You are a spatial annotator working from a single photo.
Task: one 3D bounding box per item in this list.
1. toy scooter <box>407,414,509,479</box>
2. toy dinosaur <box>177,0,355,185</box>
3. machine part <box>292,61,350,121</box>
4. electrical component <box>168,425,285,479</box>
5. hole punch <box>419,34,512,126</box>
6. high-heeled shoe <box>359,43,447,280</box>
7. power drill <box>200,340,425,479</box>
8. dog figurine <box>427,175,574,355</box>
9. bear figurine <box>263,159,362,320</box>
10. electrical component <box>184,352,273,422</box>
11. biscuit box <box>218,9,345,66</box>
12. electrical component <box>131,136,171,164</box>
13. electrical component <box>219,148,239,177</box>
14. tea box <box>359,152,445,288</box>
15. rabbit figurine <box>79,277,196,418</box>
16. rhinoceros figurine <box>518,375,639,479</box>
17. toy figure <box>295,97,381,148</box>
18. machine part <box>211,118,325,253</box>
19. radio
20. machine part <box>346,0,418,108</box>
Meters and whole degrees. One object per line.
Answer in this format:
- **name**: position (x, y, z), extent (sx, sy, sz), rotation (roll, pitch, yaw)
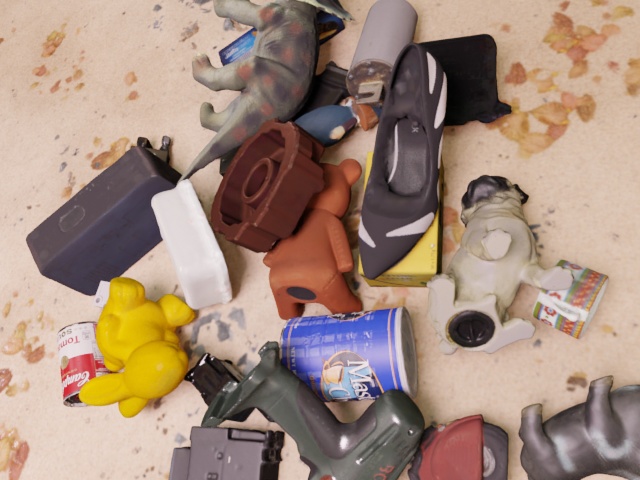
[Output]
- **toy scooter**: position (0.125, 0.271, 0.558), extent (0.135, 0.075, 0.184), rotation (2, 75, 22)
- **toy dinosaur**: position (-0.068, -0.250, 0.768), extent (0.192, 0.131, 0.404), rotation (14, 92, 12)
- **machine part**: position (0.004, -0.206, 0.811), extent (0.084, 0.039, 0.139), rotation (34, 82, 23)
- **electrical component**: position (-0.116, 0.284, 0.647), extent (0.134, 0.058, 0.115), rotation (-5, 66, 17)
- **hole punch**: position (0.180, -0.217, 0.726), extent (0.142, 0.115, 0.092), rotation (-3, 26, 11)
- **high-heeled shoe**: position (0.087, -0.087, 0.595), extent (0.086, 0.145, 0.248), rotation (12, 71, 23)
- **power drill**: position (-0.020, 0.220, 0.563), extent (0.207, 0.086, 0.232), rotation (41, 107, 1)
- **dog figurine**: position (0.182, 0.023, 0.621), extent (0.121, 0.191, 0.172), rotation (40, 113, -12)
- **bear figurine**: position (-0.002, -0.005, 0.701), extent (0.120, 0.131, 0.196), rotation (-1, 54, 18)
- **electrical component**: position (-0.105, 0.197, 0.670), extent (0.119, 0.074, 0.048), rotation (39, 85, 25)
- **biscuit box**: position (-0.062, -0.320, 0.866), extent (0.203, 0.062, 0.059), rotation (-33, 63, 5)
- **electrical component**: position (-0.287, -0.122, 0.881), extent (0.078, 0.045, 0.102), rotation (3, 70, -10)
- **electrical component**: position (-0.133, -0.125, 0.836), extent (0.094, 0.021, 0.063), rotation (-5, 68, 17)
- **tea box**: position (0.107, -0.028, 0.685), extent (0.098, 0.068, 0.169), rotation (-2, 70, 18)
- **rabbit figurine**: position (-0.231, 0.145, 0.684), extent (0.173, 0.121, 0.162), rotation (27, 78, 49)
- **rhinoceros figurine**: position (0.291, 0.193, 0.528), extent (0.190, 0.073, 0.112), rotation (-18, 63, 12)
- **toy figure**: position (0.037, -0.175, 0.765), extent (0.154, 0.057, 0.064), rotation (-24, 75, -14)
- **machine part**: position (-0.068, -0.068, 0.679), extent (0.179, 0.056, 0.179), rotation (-32, 43, 36)
- **radio**: position (-0.304, -0.025, 0.795), extent (0.229, 0.131, 0.073), rotation (-41, 63, 1)
- **machine part**: position (0.090, -0.266, 0.753), extent (0.079, 0.079, 0.243), rotation (0, 48, 20)
